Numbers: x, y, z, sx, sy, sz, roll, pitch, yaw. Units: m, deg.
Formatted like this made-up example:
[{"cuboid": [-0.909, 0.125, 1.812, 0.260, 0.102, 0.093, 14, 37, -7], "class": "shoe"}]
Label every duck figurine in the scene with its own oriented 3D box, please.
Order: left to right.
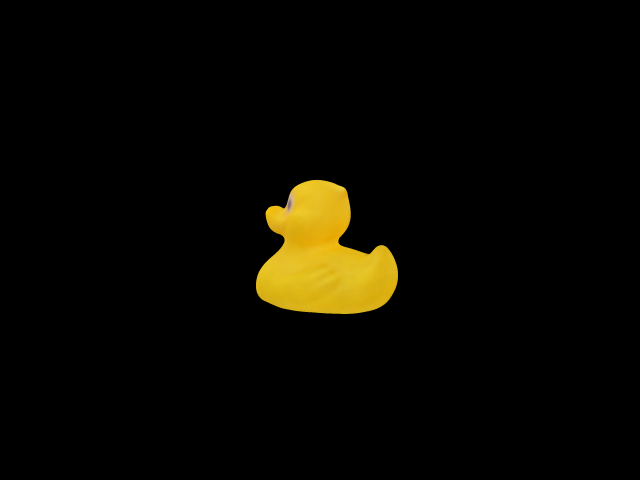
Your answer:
[{"cuboid": [0.004, 0.001, 0.400, 0.104, 0.086, 0.078, 5, 11, 28], "class": "duck figurine"}]
